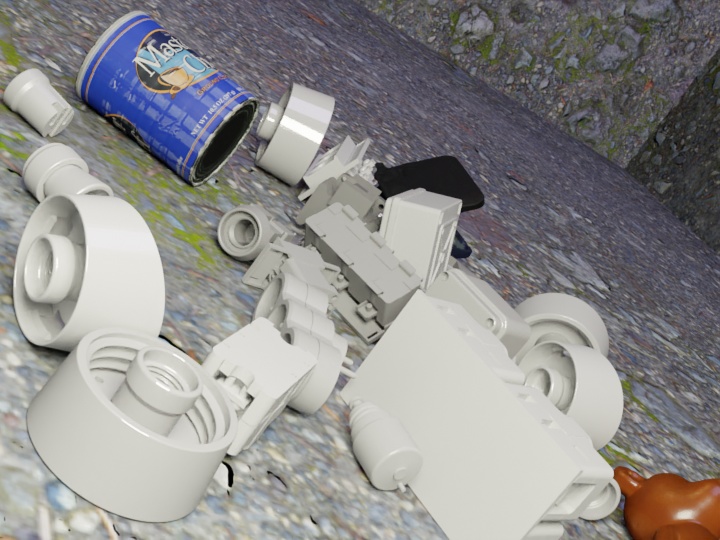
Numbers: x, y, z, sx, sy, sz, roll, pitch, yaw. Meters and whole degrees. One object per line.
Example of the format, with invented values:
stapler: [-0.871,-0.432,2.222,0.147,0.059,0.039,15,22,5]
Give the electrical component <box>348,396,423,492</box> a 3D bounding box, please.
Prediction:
electrical component: [0.013,0.119,0.756,0.040,0.040,0.078,20,23,-40]

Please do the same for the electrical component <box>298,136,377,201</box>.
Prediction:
electrical component: [-0.020,-0.105,1.223,0.063,0.079,0.121,55,15,-11]

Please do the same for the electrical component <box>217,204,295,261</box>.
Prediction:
electrical component: [-0.094,-0.031,0.936,0.066,0.048,0.055,41,11,15]

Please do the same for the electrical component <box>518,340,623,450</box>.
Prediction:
electrical component: [0.189,0.116,0.997,0.064,0.099,0.099,18,24,-30]

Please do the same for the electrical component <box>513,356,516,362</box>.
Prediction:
electrical component: [0.104,0.081,0.997,0.059,0.053,0.095,31,18,-16]

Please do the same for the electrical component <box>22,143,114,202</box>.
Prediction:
electrical component: [-0.215,-0.061,0.788,0.055,0.045,0.045,43,19,23]

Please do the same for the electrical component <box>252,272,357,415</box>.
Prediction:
electrical component: [-0.034,0.059,0.800,0.074,0.052,0.138,29,19,-21]

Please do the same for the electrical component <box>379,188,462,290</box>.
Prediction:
electrical component: [0.055,-0.020,1.061,0.056,0.108,0.109,15,13,14]

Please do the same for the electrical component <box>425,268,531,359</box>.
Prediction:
electrical component: [0.074,0.064,0.889,0.057,0.113,0.078,17,25,-52]

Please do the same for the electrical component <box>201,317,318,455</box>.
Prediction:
electrical component: [-0.073,0.075,0.683,0.050,0.055,0.089,38,18,6]

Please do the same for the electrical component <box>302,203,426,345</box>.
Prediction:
electrical component: [0.000,0.000,0.976,0.079,0.063,0.121,-31,60,-26]

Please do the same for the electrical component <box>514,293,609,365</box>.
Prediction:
electrical component: [0.192,0.083,1.073,0.108,0.108,0.060,36,24,1]

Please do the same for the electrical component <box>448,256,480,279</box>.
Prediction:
electrical component: [0.089,0.014,1.156,0.077,0.043,0.079,31,18,-15]

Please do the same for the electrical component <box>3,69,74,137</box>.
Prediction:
electrical component: [-0.268,-0.139,0.900,0.046,0.040,0.040,44,19,7]

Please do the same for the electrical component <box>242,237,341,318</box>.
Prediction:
electrical component: [-0.053,0.012,0.907,0.081,0.042,0.063,19,28,-41]

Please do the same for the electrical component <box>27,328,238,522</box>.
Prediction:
electrical component: [-0.118,0.077,0.588,0.108,0.060,0.108,32,18,-12]

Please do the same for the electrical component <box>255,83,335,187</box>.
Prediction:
electrical component: [-0.079,-0.153,1.179,0.060,0.108,0.108,24,20,-14]

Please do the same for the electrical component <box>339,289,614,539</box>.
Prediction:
electrical component: [0.082,0.117,0.779,0.060,0.105,0.186,15,27,-49]

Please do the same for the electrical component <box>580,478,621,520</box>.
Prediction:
electrical component: [0.195,0.181,0.932,0.044,0.044,0.065,31,13,-15]

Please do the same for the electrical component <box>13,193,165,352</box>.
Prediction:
electrical component: [-0.162,0.004,0.641,0.064,0.099,0.099,10,30,-42]
